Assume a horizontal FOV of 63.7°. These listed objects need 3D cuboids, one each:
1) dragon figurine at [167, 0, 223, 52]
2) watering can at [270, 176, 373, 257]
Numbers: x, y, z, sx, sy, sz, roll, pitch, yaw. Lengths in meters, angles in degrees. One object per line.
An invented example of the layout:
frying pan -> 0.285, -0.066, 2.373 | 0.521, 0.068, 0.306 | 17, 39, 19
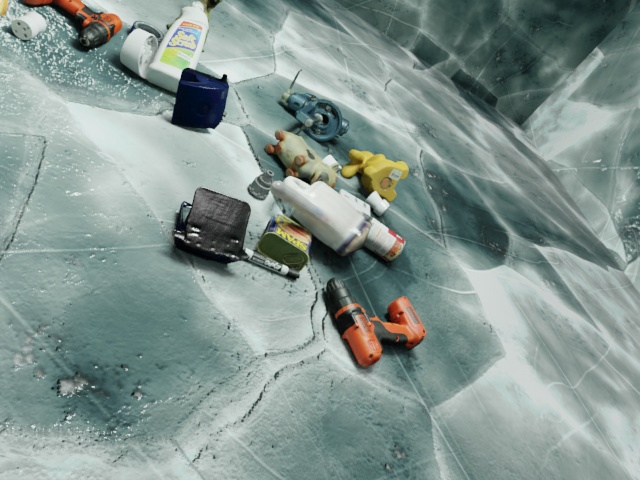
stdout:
dragon figurine -> -0.317, -0.632, 1.414 | 0.121, 0.239, 0.420 | 26, 31, -30
watering can -> 0.003, -0.055, 1.084 | 0.225, 0.103, 0.349 | 40, 10, 2
